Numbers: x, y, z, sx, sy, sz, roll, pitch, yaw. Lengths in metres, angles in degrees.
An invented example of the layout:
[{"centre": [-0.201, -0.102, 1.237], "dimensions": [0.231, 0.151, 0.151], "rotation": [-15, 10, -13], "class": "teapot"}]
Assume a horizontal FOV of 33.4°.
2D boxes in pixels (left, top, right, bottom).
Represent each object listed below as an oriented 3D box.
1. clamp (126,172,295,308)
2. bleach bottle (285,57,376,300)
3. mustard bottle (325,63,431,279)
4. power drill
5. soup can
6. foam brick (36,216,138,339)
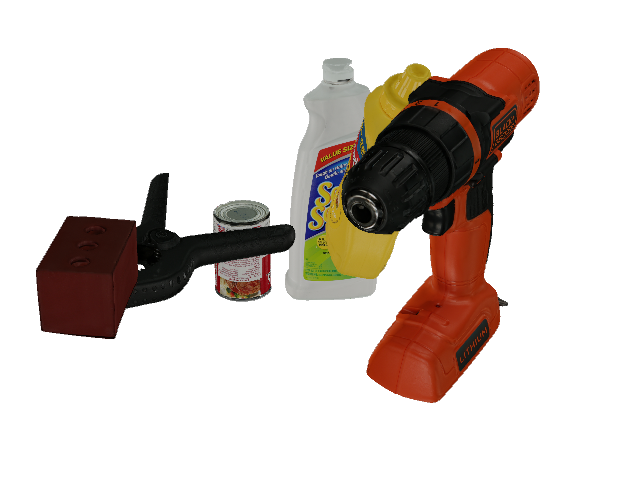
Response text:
[{"centre": [-0.148, 0.004, 0.964], "dimensions": [0.165, 0.036, 0.209], "rotation": [27, 39, 31], "class": "clamp"}, {"centre": [0.011, -0.063, 1.106], "dimensions": [0.102, 0.251, 0.068], "rotation": [-2, 24, -1], "class": "bleach bottle"}, {"centre": [0.050, -0.060, 0.812], "dimensions": [0.058, 0.096, 0.192], "rotation": [11, -38, -6], "class": "mustard bottle"}, {"centre": [0.067, 0.000, 0.615], "dimensions": [0.057, 0.188, 0.184], "rotation": [22, 40, 26], "class": "power drill"}, {"centre": [-0.093, 0.011, 1.260], "dimensions": [0.068, 0.102, 0.068], "rotation": [0, 26, 0], "class": "soup can"}, {"centre": [-0.161, 0.024, 0.743], "dimensions": [0.053, 0.051, 0.078], "rotation": [4, 30, 1], "class": "foam brick"}]
